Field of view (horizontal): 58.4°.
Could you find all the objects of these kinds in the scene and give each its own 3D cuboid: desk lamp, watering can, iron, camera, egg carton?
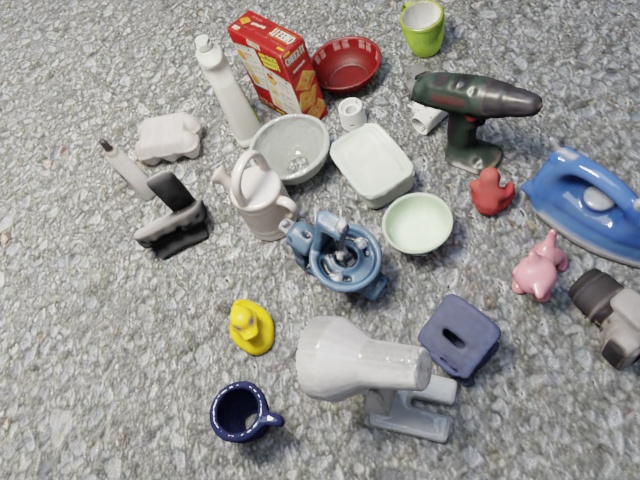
[{"bbox_3d":[0.087,0.196,0.821,0.202,0.214,0.118,7,63,19],"label":"desk lamp"},{"bbox_3d":[-0.121,-0.088,1.055,0.172,0.194,0.101,0,61,15],"label":"watering can"},{"bbox_3d":[0.454,-0.063,0.917,0.119,0.142,0.257,-41,59,-10],"label":"iron"},{"bbox_3d":[0.454,0.094,0.850,0.143,0.101,0.136,-35,58,-7],"label":"camera"},{"bbox_3d":[-0.333,-0.224,1.265,0.150,0.069,0.107,-9,59,10],"label":"egg carton"}]

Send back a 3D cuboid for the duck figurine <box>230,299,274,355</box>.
[{"bbox_3d":[-0.128,0.140,0.988,0.077,0.086,0.104,-29,57,-3],"label":"duck figurine"}]

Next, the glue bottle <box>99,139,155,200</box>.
[{"bbox_3d":[-0.403,-0.151,1.180,0.078,0.173,0.037,31,72,28],"label":"glue bottle"}]

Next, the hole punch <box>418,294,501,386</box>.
[{"bbox_3d":[0.214,0.155,0.884,0.101,0.091,0.108,-44,59,-12],"label":"hole punch"}]

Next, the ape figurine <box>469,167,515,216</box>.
[{"bbox_3d":[0.299,-0.092,1.005,0.077,0.092,0.076,25,70,26],"label":"ape figurine"}]

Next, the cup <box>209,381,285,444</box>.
[{"bbox_3d":[-0.101,0.279,0.893,0.117,0.095,0.092,6,62,18],"label":"cup"}]

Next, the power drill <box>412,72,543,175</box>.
[{"bbox_3d":[0.275,-0.210,1.011,0.228,0.209,0.076,26,70,27],"label":"power drill"}]

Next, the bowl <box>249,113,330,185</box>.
[{"bbox_3d":[-0.055,-0.170,1.156,0.167,0.075,0.167,-7,59,11],"label":"bowl"}]

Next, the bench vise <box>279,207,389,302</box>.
[{"bbox_3d":[0.005,0.014,0.946,0.206,0.220,0.121,10,64,20],"label":"bench vise"}]

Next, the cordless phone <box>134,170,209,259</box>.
[{"bbox_3d":[-0.304,-0.059,1.092,0.147,0.185,0.094,-30,57,-4],"label":"cordless phone"}]

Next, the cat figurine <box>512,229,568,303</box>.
[{"bbox_3d":[0.345,0.042,0.899,0.067,0.118,0.128,23,68,26],"label":"cat figurine"}]
